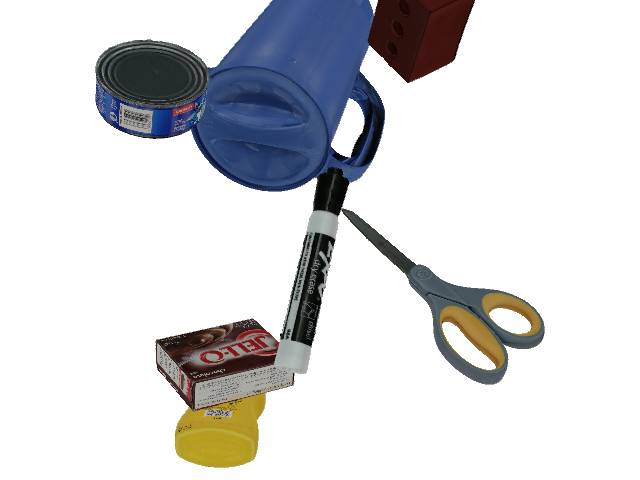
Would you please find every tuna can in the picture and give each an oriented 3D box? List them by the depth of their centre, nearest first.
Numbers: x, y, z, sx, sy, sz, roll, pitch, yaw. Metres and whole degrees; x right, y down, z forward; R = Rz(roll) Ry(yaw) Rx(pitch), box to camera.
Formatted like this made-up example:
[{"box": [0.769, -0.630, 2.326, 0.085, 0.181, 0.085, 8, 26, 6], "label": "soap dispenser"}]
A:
[{"box": [-0.129, -0.116, 0.819, 0.086, 0.034, 0.086, 7, 43, -6], "label": "tuna can"}]

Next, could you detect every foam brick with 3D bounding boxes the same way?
[{"box": [0.076, -0.169, 0.806, 0.051, 0.053, 0.078, -31, -24, -26], "label": "foam brick"}]

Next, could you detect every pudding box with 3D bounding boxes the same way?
[{"box": [-0.094, 0.120, 1.049, 0.113, 0.039, 0.090, -13, 27, -28], "label": "pudding box"}]

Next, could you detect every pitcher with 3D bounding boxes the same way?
[{"box": [-0.016, -0.161, 1.042, 0.145, 0.149, 0.242, -5, 35, 24], "label": "pitcher"}]

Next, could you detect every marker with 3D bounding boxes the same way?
[{"box": [-0.004, 0.016, 0.611, 0.020, 0.121, 0.020, 12, -14, 3], "label": "marker"}]

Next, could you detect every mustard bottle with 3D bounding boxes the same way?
[{"box": [-0.117, 0.201, 1.315, 0.096, 0.058, 0.191, 1, 25, 3], "label": "mustard bottle"}]

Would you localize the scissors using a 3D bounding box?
[{"box": [0.101, 0.031, 0.844, 0.096, 0.016, 0.202, -13, 48, -21], "label": "scissors"}]
